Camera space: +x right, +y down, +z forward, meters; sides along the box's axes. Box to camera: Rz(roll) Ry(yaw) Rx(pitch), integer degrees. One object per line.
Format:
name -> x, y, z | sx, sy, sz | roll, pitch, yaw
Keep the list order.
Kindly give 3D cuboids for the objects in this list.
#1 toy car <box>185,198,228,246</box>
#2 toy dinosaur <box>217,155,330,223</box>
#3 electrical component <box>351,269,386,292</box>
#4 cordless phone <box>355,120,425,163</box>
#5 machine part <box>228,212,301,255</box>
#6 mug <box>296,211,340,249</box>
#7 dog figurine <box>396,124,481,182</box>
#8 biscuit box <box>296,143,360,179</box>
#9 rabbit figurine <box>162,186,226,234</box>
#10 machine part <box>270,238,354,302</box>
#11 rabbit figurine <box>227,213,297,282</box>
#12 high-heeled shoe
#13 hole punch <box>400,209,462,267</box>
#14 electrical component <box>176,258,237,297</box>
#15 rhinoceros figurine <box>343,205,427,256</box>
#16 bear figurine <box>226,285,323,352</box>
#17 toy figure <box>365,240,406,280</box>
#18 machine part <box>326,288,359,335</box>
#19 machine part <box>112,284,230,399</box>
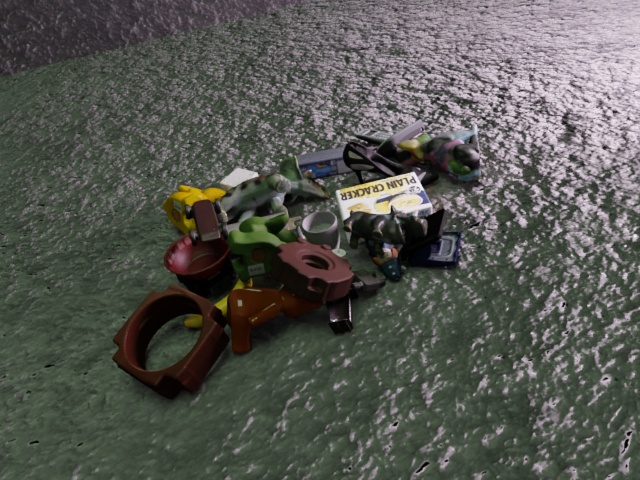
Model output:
toy car -> -0.268, -0.040, 1.266 | 0.089, 0.053, 0.202 | -11, 32, -14
toy dinosaur -> -0.181, -0.113, 1.464 | 0.405, 0.131, 0.192 | -18, 27, 2
electrical component -> 0.097, 0.088, 1.179 | 0.094, 0.021, 0.063 | -7, 33, -36
cordless phone -> 0.207, -0.312, 1.605 | 0.146, 0.088, 0.184 | -35, 39, -23
machine part -> -0.163, -0.015, 1.364 | 0.243, 0.079, 0.079 | -14, 39, 0
mug -> -0.003, -0.004, 1.279 | 0.110, 0.107, 0.081 | 2, 41, 24
dog figurine -> 0.319, -0.227, 1.453 | 0.219, 0.108, 0.191 | -6, 42, 17
biscuit box -> 0.025, -0.226, 1.571 | 0.203, 0.059, 0.063 | -9, 41, 6
rabbit figurine -> -0.340, -0.095, 1.509 | 0.173, 0.121, 0.163 | -27, 29, -36
machine part -> -0.015, 0.061, 1.130 | 0.179, 0.056, 0.179 | 17, 24, -8
rabbit figurine -> -0.140, -0.010, 1.246 | 0.159, 0.121, 0.170 | -20, 32, -2
high-heeled shoe -> 0.187, -0.209, 1.435 | 0.249, 0.145, 0.086 | -3, 41, 16
hole punch -> 0.255, 0.006, 1.221 | 0.116, 0.092, 0.142 | -24, 31, 40
electrical component -> -0.273, 0.082, 1.298 | 0.115, 0.058, 0.134 | -36, 44, -22
rhinoceros figurine -> 0.144, -0.026, 1.200 | 0.191, 0.073, 0.112 | 5, 42, 33
bear figurine -> -0.098, 0.147, 1.146 | 0.196, 0.131, 0.120 | -6, 38, -19
toy figure -> 0.144, 0.031, 1.235 | 0.064, 0.057, 0.155 | -52, 33, 23
machine part -> 0.043, 0.138, 1.148 | 0.084, 0.039, 0.139 | 2, 40, 0
machine part -> -0.305, 0.207, 1.109 | 0.202, 0.087, 0.201 | 18, 61, 31
